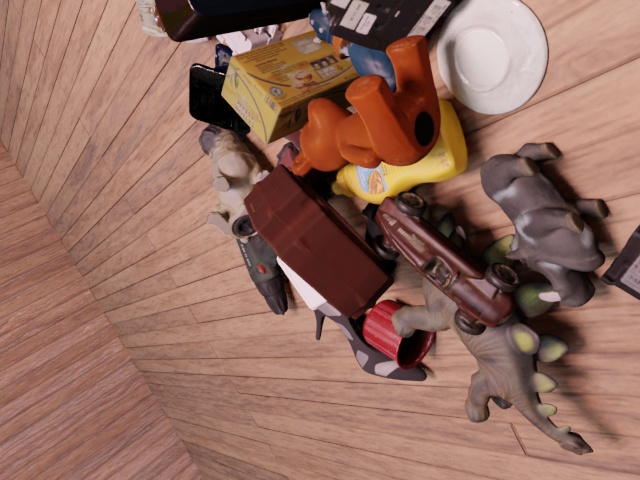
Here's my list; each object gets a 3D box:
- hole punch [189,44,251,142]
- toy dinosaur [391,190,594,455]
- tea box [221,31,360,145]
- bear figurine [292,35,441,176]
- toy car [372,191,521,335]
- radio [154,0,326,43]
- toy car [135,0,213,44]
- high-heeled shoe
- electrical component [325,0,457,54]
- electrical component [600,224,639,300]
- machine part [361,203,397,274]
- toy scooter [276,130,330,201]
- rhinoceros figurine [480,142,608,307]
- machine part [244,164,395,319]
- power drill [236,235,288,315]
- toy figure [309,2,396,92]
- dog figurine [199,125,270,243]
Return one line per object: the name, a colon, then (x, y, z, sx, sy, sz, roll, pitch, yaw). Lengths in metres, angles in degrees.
hole punch: (-0.148, -0.250, 0.897, 0.116, 0.092, 0.142, 21, 135, 2)
toy dinosaur: (0.194, 0.075, 0.711, 0.472, 0.105, 0.198, 51, 138, 17)
tea box: (-0.029, -0.203, 0.697, 0.098, 0.169, 0.068, 49, 145, 13)
bear figurine: (0.038, -0.142, 0.622, 0.196, 0.120, 0.131, 12, 141, 46)
toy car: (0.138, 0.025, 0.631, 0.202, 0.053, 0.089, 42, 134, 20)
radio: (-0.089, -0.322, 0.627, 0.073, 0.229, 0.131, -8, 106, 49)
toy car: (-0.251, -0.384, 0.925, 0.202, 0.056, 0.073, 25, 134, 38)
high-heeled shoe: (0.084, 0.143, 0.943, 0.249, 0.086, 0.145, 17, 105, 25)
electrical component: (0.067, -0.263, 0.568, 0.115, 0.134, 0.058, -45, 39, 52)
electrical component: (0.341, 0.012, 0.522, 0.075, 0.048, 0.119, 39, 143, 22)
machine part: (0.087, 0.008, 0.841, 0.084, 0.039, 0.138, 37, 143, 41)
toy scooter: (-0.033, -0.131, 0.843, 0.135, 0.075, 0.183, 43, 140, 19)
rhinoceros figurine: (0.245, -0.014, 0.590, 0.190, 0.073, 0.112, 58, 140, 1)
machine part: (-0.002, -0.002, 0.735, 0.201, 0.087, 0.201, 45, -176, -25)
power drill: (-0.078, 0.040, 1.041, 0.207, 0.086, 0.232, -14, 103, 62)
toy figure: (0.049, -0.238, 0.668, 0.154, 0.058, 0.064, 47, 124, 14)
dog figurine: (-0.159, -0.109, 0.974, 0.191, 0.121, 0.172, -119, 37, -46)
